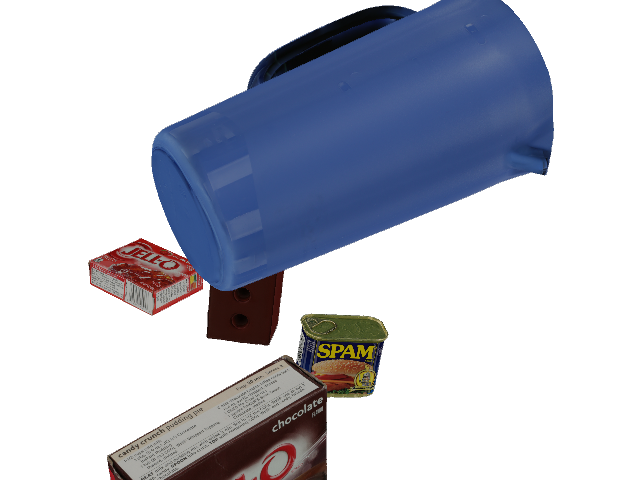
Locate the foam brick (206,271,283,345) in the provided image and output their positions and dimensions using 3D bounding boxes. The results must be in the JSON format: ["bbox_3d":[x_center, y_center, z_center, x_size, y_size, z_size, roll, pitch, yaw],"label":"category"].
[{"bbox_3d":[-0.059,0.037,0.857,0.053,0.078,0.051,7,14,5],"label":"foam brick"}]

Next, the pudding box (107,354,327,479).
[{"bbox_3d":[-0.048,0.122,0.540,0.113,0.090,0.039,-29,46,-33],"label":"pudding box"}]

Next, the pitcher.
[{"bbox_3d":[0.014,-0.069,0.695,0.242,0.145,0.149,-24,10,-19],"label":"pitcher"}]

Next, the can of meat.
[{"bbox_3d":[0.022,0.138,1.269,0.102,0.084,0.057,3,24,-14],"label":"can of meat"}]

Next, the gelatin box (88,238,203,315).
[{"bbox_3d":[-0.170,0.033,1.044,0.089,0.030,0.073,23,31,30],"label":"gelatin box"}]
